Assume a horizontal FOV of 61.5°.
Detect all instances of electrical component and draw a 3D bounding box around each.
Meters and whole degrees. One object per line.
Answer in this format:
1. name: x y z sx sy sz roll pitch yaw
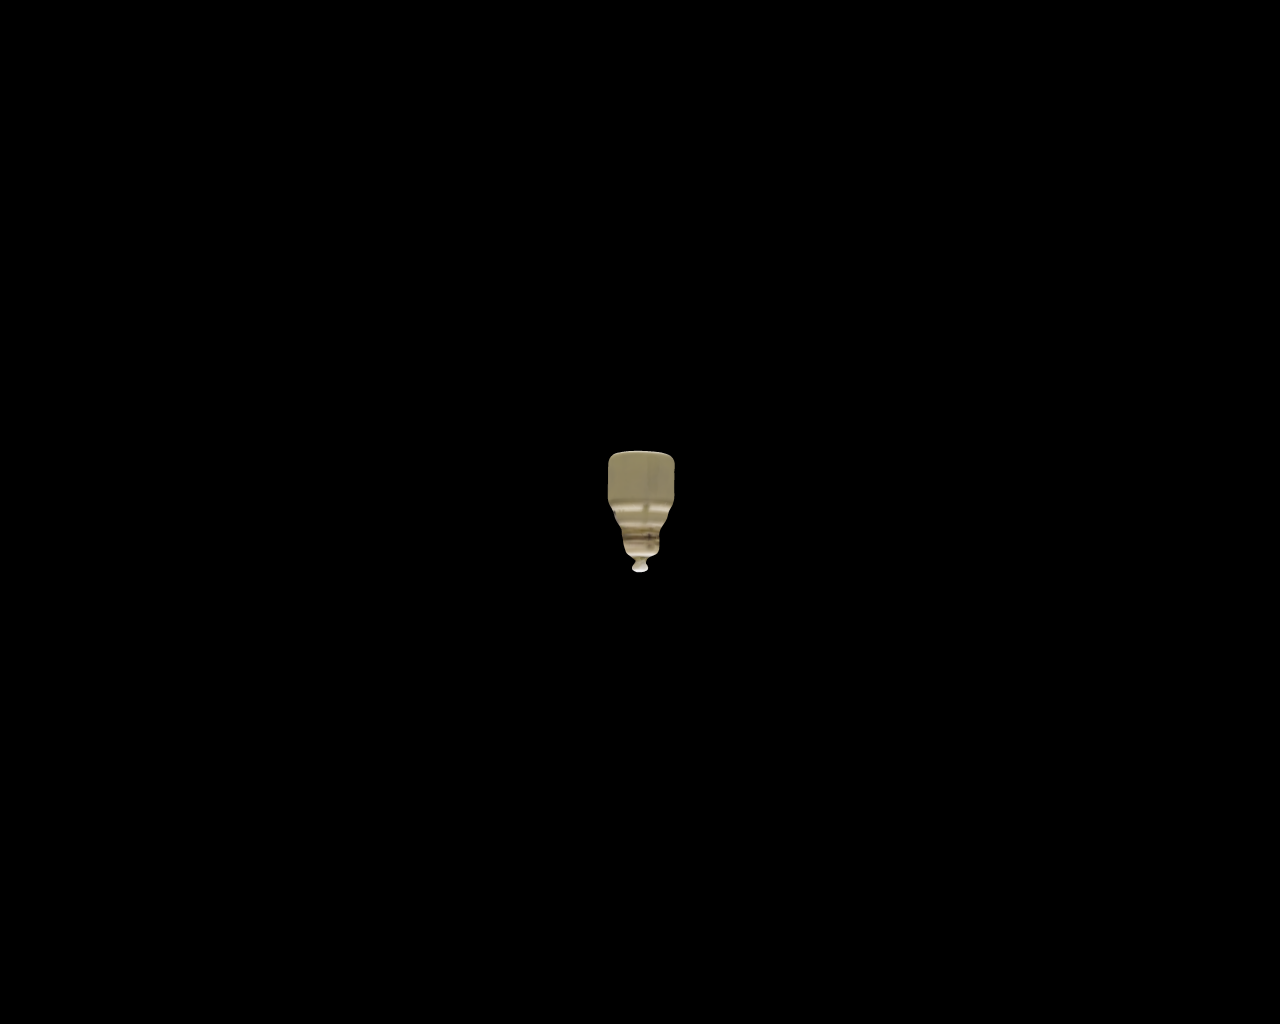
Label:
1. electrical component: 0.001 -0.003 0.650 0.040 0.078 0.040 0 -4 0
